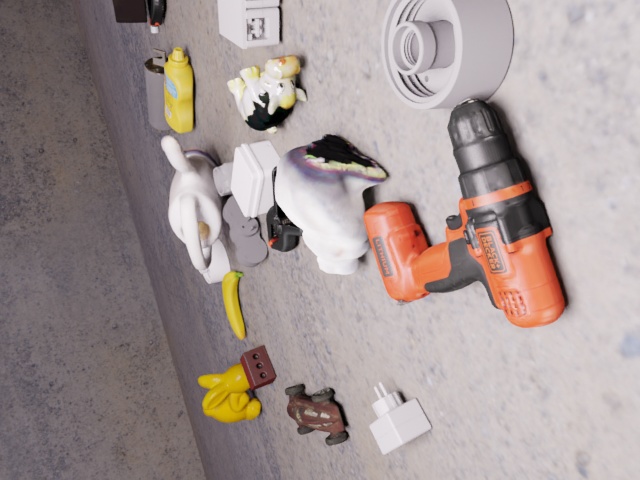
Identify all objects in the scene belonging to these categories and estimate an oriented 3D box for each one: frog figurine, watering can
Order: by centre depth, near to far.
[{"bbox_3d":[0.002,-0.031,0.613,0.139,0.124,0.156,30,121,30],"label":"frog figurine"},{"bbox_3d":[-0.245,-0.101,1.001,0.230,0.104,0.339,-100,7,-47],"label":"watering can"}]
